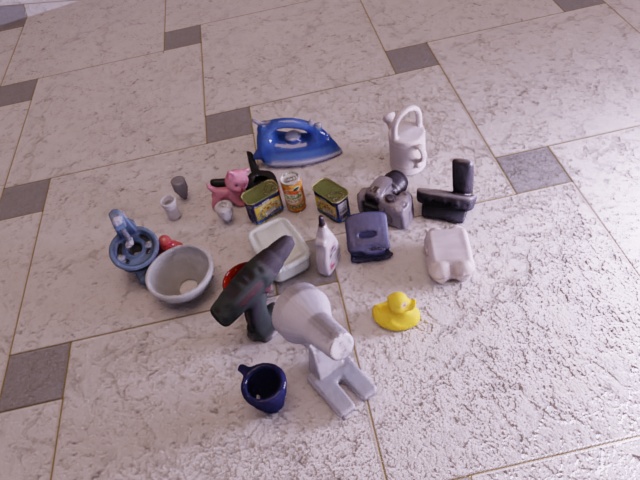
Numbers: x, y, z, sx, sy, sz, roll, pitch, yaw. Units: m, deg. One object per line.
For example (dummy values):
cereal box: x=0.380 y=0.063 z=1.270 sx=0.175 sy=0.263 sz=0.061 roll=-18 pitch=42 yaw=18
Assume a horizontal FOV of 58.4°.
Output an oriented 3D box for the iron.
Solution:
iron: x=-0.070 y=-0.298 z=1.647 sx=0.258 sy=0.142 sz=0.118 roll=-2 pitch=49 yaw=9

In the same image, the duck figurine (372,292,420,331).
duck figurine: x=0.164 y=0.147 z=1.246 sx=0.104 sy=0.086 sz=0.077 roll=1 pitch=49 yaw=12

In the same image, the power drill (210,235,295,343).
power drill: x=-0.126 y=0.120 z=1.242 sx=0.075 sy=0.209 sz=0.230 roll=32 pitch=61 yaw=32

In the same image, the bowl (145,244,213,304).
bowl: x=-0.332 y=0.095 z=1.392 sx=0.167 sy=0.075 sz=0.167 roll=-5 pitch=48 yaw=6

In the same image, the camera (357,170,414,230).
camera: x=0.183 y=-0.119 z=1.468 sx=0.142 sy=0.101 sz=0.137 roll=23 pitch=57 yaw=27

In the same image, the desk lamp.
desk lamp: x=0.010 y=0.209 z=1.133 sx=0.118 sy=0.214 sz=0.202 roll=-35 pitch=52 yaw=-19

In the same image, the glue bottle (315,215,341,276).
glue bottle: x=0.012 y=0.005 z=1.342 sx=0.037 sy=0.173 sz=0.078 roll=12 pitch=52 yaw=20

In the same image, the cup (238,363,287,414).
cup: x=-0.115 y=0.302 z=1.154 sx=0.117 sy=0.095 sz=0.092 roll=27 pitch=59 yaw=30

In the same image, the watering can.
watering can: x=0.227 y=-0.280 z=1.540 sx=0.172 sy=0.194 sz=0.101 roll=28 pitch=59 yaw=30

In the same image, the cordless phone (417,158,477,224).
cordless phone: x=0.311 y=-0.139 z=1.405 sx=0.147 sy=0.185 sz=0.094 roll=7 pitch=51 yaw=17

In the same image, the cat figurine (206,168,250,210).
cat figurine: x=-0.246 y=-0.148 z=1.563 sx=0.128 sy=0.118 sz=0.067 roll=-13 pitch=48 yaw=-1

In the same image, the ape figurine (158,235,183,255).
ape figurine: x=-0.384 y=0.025 z=1.453 sx=0.078 sy=0.092 sz=0.076 roll=-33 pitch=51 yaw=-18

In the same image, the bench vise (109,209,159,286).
bench vise: x=-0.485 y=-0.008 z=1.414 sx=0.206 sy=0.220 sz=0.122 roll=32 pitch=61 yaw=32

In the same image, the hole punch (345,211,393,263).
hole punch: x=0.118 y=-0.007 z=1.388 sx=0.108 sy=0.091 sz=0.101 roll=-7 pitch=48 yaw=4

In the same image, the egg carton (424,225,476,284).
egg carton: x=0.299 y=0.031 z=1.335 sx=0.107 sy=0.069 sz=0.150 roll=-6 pitch=48 yaw=5
